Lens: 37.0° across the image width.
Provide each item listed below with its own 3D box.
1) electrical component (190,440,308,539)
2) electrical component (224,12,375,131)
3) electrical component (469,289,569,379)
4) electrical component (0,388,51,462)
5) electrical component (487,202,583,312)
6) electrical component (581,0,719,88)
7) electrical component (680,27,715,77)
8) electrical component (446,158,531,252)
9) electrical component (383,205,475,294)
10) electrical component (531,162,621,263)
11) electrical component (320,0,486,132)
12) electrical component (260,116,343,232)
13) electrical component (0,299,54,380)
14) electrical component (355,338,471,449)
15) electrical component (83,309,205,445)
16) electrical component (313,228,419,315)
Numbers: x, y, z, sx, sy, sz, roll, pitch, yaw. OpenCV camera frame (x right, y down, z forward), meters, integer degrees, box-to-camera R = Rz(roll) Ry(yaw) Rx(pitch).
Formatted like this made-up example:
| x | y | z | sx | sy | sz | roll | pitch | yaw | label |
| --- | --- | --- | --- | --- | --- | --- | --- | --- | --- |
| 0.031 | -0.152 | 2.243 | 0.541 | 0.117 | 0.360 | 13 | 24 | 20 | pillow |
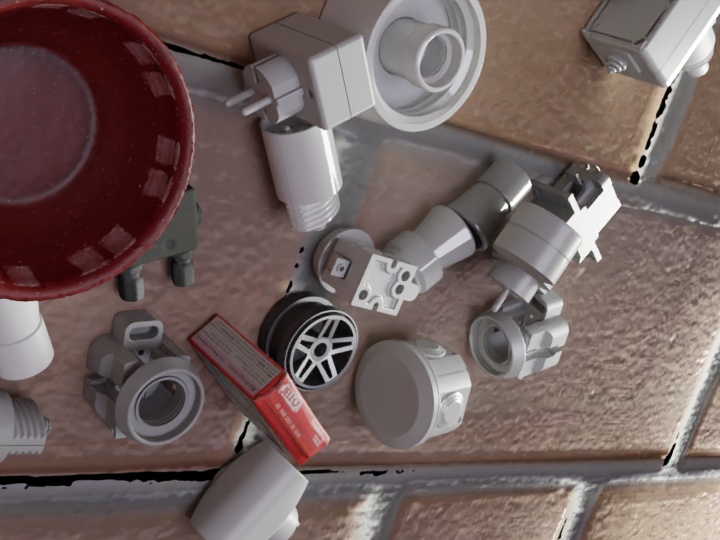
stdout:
| x | y | z | sx | sy | sz | roll | pitch | yaw | label |
| --- | --- | --- | --- | --- | --- | --- | --- | --- | --- |
| -0.071 | 0.174 | 0.776 | 0.077 | 0.044 | 0.079 | -47 | 134 | -10 | electrical component |
| -0.043 | -0.110 | 0.634 | 0.077 | 0.066 | 0.047 | -31 | 129 | -24 | electrical component |
| 0.126 | 0.055 | 0.868 | 0.057 | 0.058 | 0.078 | -16 | 133 | -33 | electrical component |
| -0.215 | 0.088 | 0.610 | 0.081 | 0.043 | 0.043 | 8 | 107 | -42 | electrical component |
| 0.120 | 0.000 | 0.802 | 0.073 | 0.052 | 0.138 | -56 | 172 | -2 | electrical component |
| 0.221 | -0.183 | 0.819 | 0.096 | 0.062 | 0.061 | -55 | 135 | -3 | electrical component |
| 0.266 | -0.182 | 0.872 | 0.043 | 0.043 | 0.062 | -51 | 136 | -7 | electrical component |
| 0.096 | -0.051 | 0.801 | 0.065 | 0.044 | 0.044 | -47 | 134 | -17 | electrical component |
| 0.049 | -0.014 | 0.777 | 0.055 | 0.045 | 0.045 | -38 | 131 | -19 | electrical component |
| 0.174 | -0.048 | 0.865 | 0.063 | 0.042 | 0.081 | -47 | 134 | -13 | electrical component |
| 0.032 | -0.140 | 0.685 | 0.108 | 0.060 | 0.108 | -19 | 123 | -32 | electrical component |
| -0.034 | -0.061 | 0.683 | 0.043 | 0.043 | 0.081 | -30 | 128 | -25 | electrical component |
| -0.195 | 0.029 | 0.598 | 0.044 | 0.044 | 0.065 | -28 | 132 | -26 | electrical component |
| 0.039 | 0.090 | 0.800 | 0.051 | 0.080 | 0.080 | -6 | 116 | -44 | electrical component |
| -0.132 | 0.072 | 0.662 | 0.058 | 0.057 | 0.078 | -4 | 114 | -39 | electrical component |
| 0.000 | 0.000 | 0.735 | 0.066 | 0.055 | 0.048 | 15 | 102 | -43 | electrical component |
